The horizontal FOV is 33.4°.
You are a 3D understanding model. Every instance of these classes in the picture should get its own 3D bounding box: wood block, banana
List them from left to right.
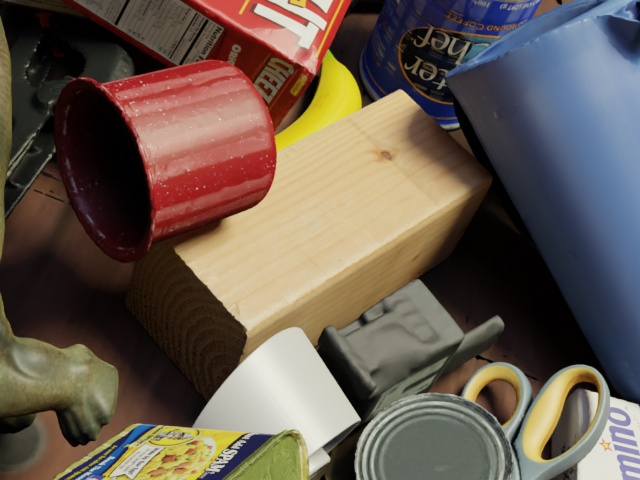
[{"bbox_3d":[-0.023,-0.068,0.728,0.070,0.037,0.197,24,47,19],"label":"banana"},{"bbox_3d":[-0.004,0.001,0.645,0.205,0.090,0.091,-30,67,-34],"label":"wood block"}]

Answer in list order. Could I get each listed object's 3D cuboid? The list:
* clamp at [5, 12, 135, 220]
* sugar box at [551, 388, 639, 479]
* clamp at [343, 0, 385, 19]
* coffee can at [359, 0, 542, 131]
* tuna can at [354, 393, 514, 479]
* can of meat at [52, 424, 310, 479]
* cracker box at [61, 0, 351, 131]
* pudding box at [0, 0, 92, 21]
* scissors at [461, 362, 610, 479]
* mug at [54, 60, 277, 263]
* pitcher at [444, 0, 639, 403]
[{"bbox_3d":[-0.146,-0.079,0.662,0.164,0.036,0.210,-13,45,-1],"label":"clamp"},{"bbox_3d":[0.226,0.156,0.634,0.176,0.048,0.093,17,50,-8],"label":"sugar box"},{"bbox_3d":[0.019,-0.206,0.835,0.171,0.039,0.120,-41,91,-22],"label":"clamp"},{"bbox_3d":[0.097,-0.163,0.772,0.102,0.140,0.103,10,51,-12],"label":"coffee can"},{"bbox_3d":[0.063,0.129,0.586,0.086,0.034,0.086,-5,47,6],"label":"tuna can"},{"bbox_3d":[-0.062,0.118,0.463,0.084,0.057,0.102,0,11,23],"label":"can of meat"},{"bbox_3d":[-0.081,-0.197,0.710,0.213,0.072,0.164,31,49,-11],"label":"cracker box"},{"bbox_3d":[-0.165,-0.192,0.759,0.113,0.039,0.090,8,38,-12],"label":"pudding box"},{"bbox_3d":[0.090,0.144,0.608,0.096,0.016,0.201,24,64,41],"label":"scissors"},{"bbox_3d":[-0.084,-0.049,0.547,0.081,0.093,0.117,-21,35,-36],"label":"mug"},{"bbox_3d":[0.180,-0.026,0.664,0.243,0.145,0.149,64,17,-8],"label":"pitcher"}]
